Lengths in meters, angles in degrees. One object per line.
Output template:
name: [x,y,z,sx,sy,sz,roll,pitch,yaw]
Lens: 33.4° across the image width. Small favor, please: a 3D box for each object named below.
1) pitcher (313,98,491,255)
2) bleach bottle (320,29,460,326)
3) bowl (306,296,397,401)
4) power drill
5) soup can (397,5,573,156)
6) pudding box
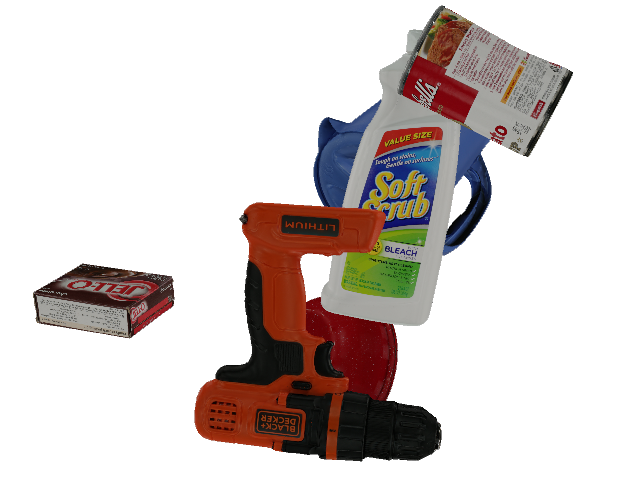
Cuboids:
pitcher: [0.115,-0.101,1.140,0.145,0.149,0.242,13,39,31]
bleach bottle: [0.066,-0.056,0.927,0.102,0.251,0.068,9,16,8]
bowl: [-0.003,0.118,1.048,0.162,0.162,0.055,0,-18,45]
power drill: [0.003,0.068,0.790,0.184,0.187,0.057,5,-1,5]
soup can: [0.114,-0.110,0.739,0.102,0.068,0.068,28,3,7]
pudding box: [-0.218,0.060,1.082,0.114,0.039,0.090,5,19,21]
